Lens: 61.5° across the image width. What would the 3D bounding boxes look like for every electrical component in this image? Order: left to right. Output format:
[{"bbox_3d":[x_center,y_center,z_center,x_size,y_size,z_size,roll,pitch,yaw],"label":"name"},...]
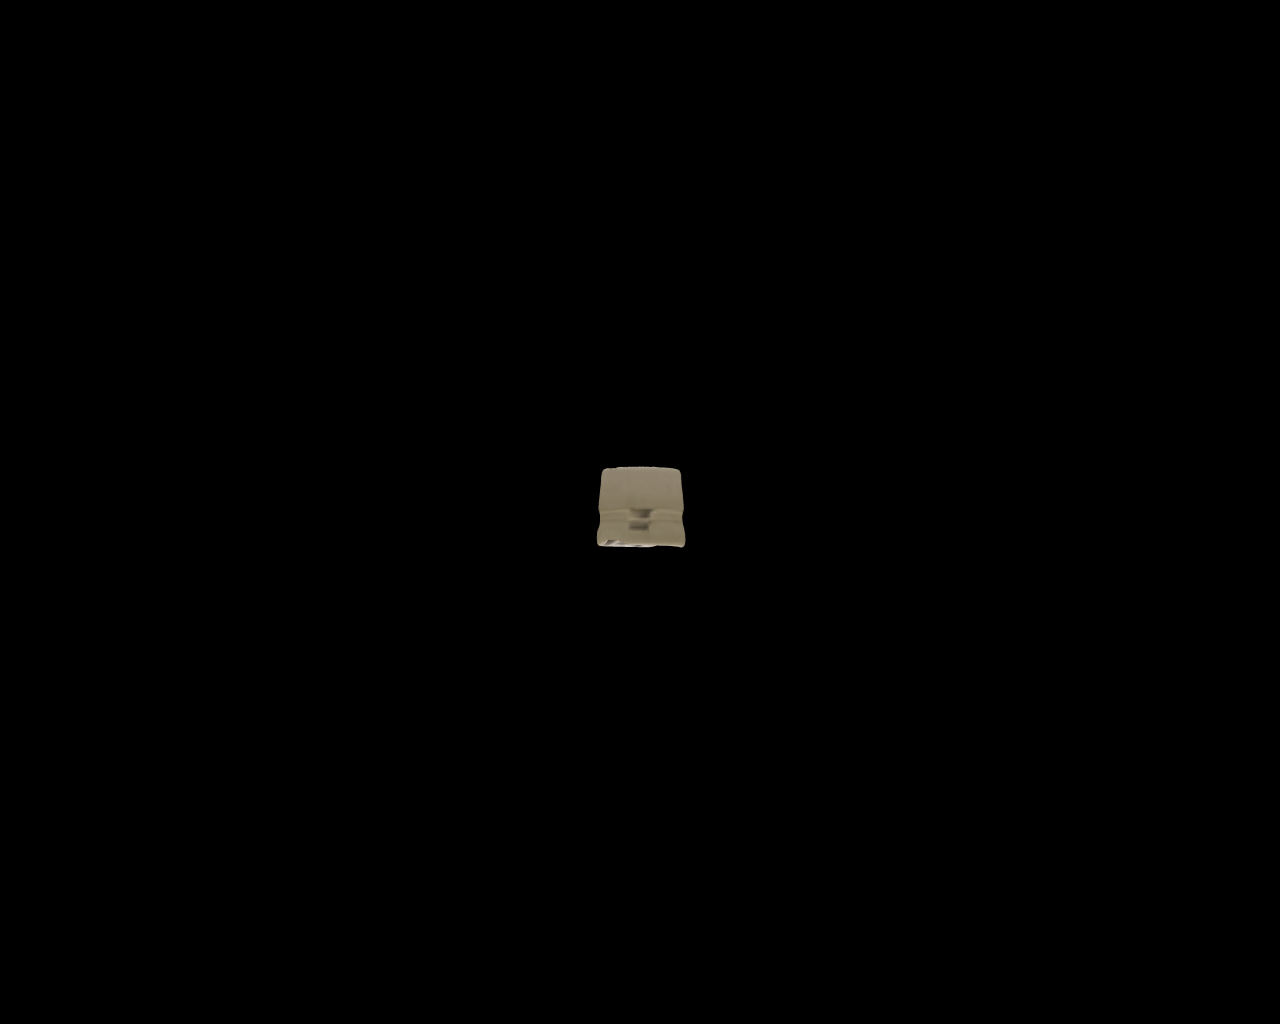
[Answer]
[{"bbox_3d":[0.001,-0.003,0.650,0.055,0.047,0.055,0,-3,0],"label":"electrical component"}]
